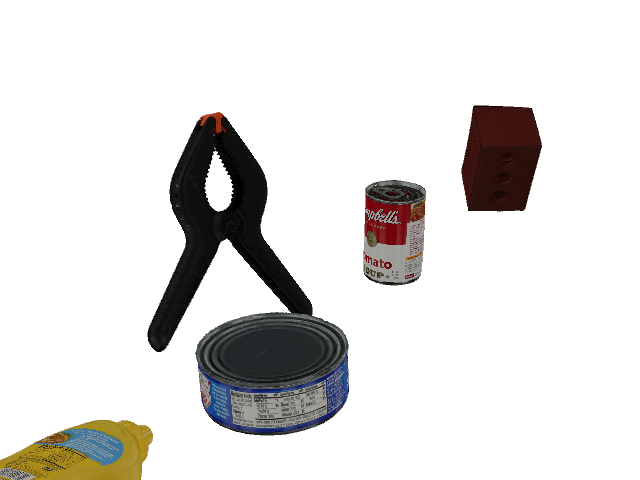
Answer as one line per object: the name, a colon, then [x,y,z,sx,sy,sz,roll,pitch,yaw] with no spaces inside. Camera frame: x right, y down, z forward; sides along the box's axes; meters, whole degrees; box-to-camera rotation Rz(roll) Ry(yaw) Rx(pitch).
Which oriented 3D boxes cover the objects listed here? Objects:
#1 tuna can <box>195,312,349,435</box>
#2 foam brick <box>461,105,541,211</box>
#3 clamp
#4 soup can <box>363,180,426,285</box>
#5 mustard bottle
tuna can: [-0.026,0.074,0.603,0.086,0.034,0.086,-3,22,1]
foam brick: [0.154,-0.070,0.919,0.053,0.051,0.078,0,-43,-2]
clamp: [-0.079,-0.009,0.964,0.164,0.210,0.036,0,1,-33]
soup can: [0.082,-0.009,1.202,0.068,0.102,0.068,1,24,0]
mustard bottle: [-0.200,0.188,0.853,0.096,0.058,0.191,6,15,29]
